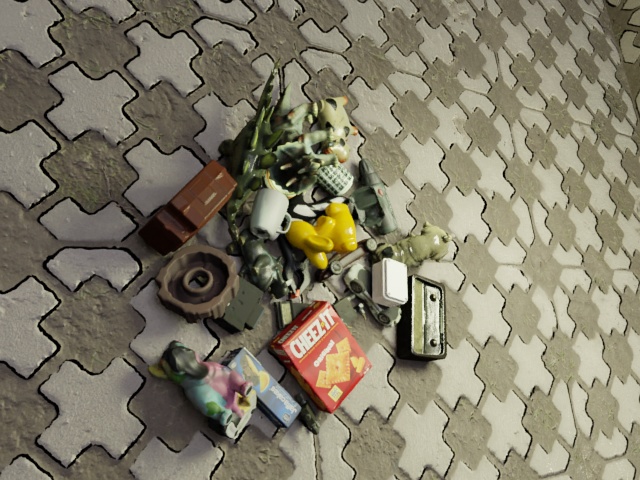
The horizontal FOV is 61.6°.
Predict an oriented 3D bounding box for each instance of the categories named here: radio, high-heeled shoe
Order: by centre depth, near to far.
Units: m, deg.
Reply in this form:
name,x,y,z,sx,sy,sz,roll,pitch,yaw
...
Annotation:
name,x,y,z,sx,sy,sz,roll,pitch,yaw
high-heeled shoe,0.008,-0.058,1.436,0.248,0.086,0.145,26,82,-32
radio,0.286,0.222,1.504,0.131,0.073,0.229,17,66,-27

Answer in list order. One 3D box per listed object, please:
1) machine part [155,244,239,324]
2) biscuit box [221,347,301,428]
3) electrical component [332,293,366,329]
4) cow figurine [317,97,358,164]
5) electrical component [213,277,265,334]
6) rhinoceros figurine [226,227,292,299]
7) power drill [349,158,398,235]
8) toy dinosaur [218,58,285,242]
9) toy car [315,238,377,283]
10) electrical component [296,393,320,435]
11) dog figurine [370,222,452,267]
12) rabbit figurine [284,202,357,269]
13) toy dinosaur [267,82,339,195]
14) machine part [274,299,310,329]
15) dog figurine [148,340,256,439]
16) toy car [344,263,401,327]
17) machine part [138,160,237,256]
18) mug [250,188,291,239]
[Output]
name,x,y,z,sx,sy,sz,roll,pitch,yaw
machine part,-0.264,0.094,1.169,0.179,0.056,0.179,1,54,-2
biscuit box,-0.133,0.333,1.207,0.202,0.063,0.059,48,57,-9
electrical component,0.071,0.189,1.397,0.102,0.045,0.078,-23,88,-36
cow figurine,0.040,-0.311,1.530,0.127,0.085,0.195,-10,82,-40
electrical component,-0.196,0.147,1.236,0.134,0.058,0.115,37,60,-16
rhinoceros figurine,-0.143,0.058,1.296,0.112,0.073,0.190,-27,85,-50
power drill,0.140,-0.117,1.488,0.207,0.086,0.232,-38,106,-77
toy dinosaur,-0.163,-0.220,1.300,0.105,0.199,0.471,18,66,-30
toy car,0.066,0.050,1.417,0.202,0.089,0.053,-30,91,-34
electrical component,-0.029,0.402,1.248,0.021,0.063,0.094,-29,89,1
dog figurine,0.254,0.028,1.498,0.190,0.172,0.121,-13,70,-42
rabbit figurine,-0.003,-0.004,1.346,0.173,0.121,0.162,3,44,-14
toy dinosaur,-0.078,-0.266,1.404,0.192,0.131,0.405,-19,50,-15
machine part,-0.046,0.182,1.332,0.139,0.039,0.084,-2,67,-31
dog figurine,-0.248,0.303,1.127,0.219,0.191,0.108,28,57,18
toy car,0.146,0.149,1.454,0.201,0.056,0.073,49,48,-10
machine part,-0.284,-0.067,1.165,0.087,0.201,0.201,46,55,-15
mug,-0.120,-0.051,1.287,0.109,0.081,0.107,42,49,-33
